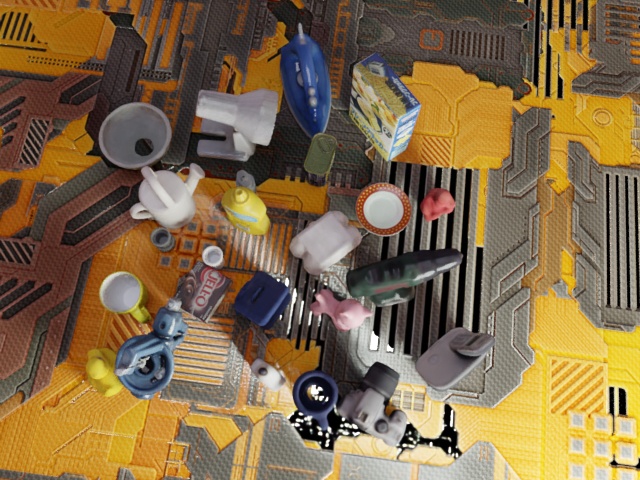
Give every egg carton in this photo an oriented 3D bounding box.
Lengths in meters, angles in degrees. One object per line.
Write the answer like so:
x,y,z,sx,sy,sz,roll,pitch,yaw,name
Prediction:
0.012,0.005,1.280,0.150,0.069,0.107,-38,77,-11,egg carton

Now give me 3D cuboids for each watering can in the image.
-0.334,-0.106,1.243,0.101,0.194,0.173,34,76,9,watering can

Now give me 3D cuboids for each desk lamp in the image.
-0.188,-0.260,1.280,0.203,0.213,0.118,4,73,1,desk lamp

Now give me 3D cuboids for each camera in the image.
0.122,0.329,1.169,0.143,0.101,0.137,29,75,8,camera

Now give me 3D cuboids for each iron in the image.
-0.027,-0.374,1.353,0.118,0.141,0.258,-10,74,-3,iron

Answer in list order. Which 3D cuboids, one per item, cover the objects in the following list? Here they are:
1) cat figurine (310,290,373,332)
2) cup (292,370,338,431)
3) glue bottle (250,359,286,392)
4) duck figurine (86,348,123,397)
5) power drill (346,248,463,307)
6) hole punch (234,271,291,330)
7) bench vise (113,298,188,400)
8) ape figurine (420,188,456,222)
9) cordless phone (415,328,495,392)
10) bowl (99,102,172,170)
0.044,0.148,1.213,0.127,0.118,0.067,29,75,8,cat figurine
-0.005,0.328,1.171,0.091,0.095,0.117,-16,74,-5,cup
-0.109,0.267,1.147,0.078,0.173,0.037,37,77,10,glue bottle
-0.452,0.272,1.187,0.077,0.086,0.104,-22,75,-7,duck figurine
0.165,0.078,1.187,0.229,0.208,0.075,-13,74,-4,power drill
-0.127,0.128,1.230,0.101,0.091,0.109,32,76,9,hole punch
-0.348,0.209,1.137,0.121,0.220,0.207,3,73,1,bench vise
0.270,-0.088,1.298,0.077,0.092,0.076,12,74,3,ape figurine
0.276,0.237,1.154,0.148,0.185,0.094,-41,78,-11,cordless phone
-0.423,-0.232,1.342,0.167,0.075,0.167,0,74,0,bowl
